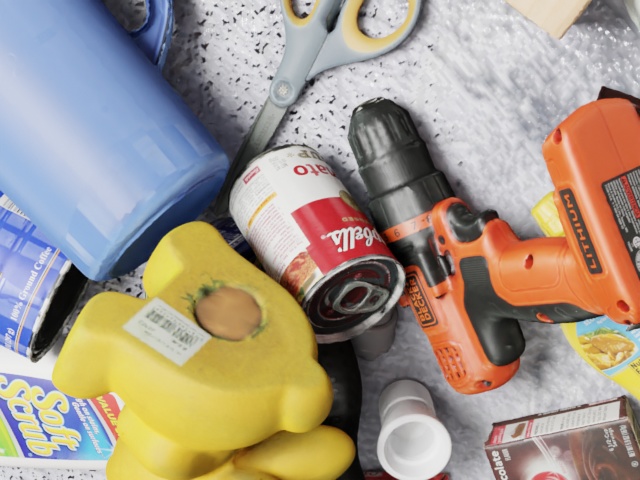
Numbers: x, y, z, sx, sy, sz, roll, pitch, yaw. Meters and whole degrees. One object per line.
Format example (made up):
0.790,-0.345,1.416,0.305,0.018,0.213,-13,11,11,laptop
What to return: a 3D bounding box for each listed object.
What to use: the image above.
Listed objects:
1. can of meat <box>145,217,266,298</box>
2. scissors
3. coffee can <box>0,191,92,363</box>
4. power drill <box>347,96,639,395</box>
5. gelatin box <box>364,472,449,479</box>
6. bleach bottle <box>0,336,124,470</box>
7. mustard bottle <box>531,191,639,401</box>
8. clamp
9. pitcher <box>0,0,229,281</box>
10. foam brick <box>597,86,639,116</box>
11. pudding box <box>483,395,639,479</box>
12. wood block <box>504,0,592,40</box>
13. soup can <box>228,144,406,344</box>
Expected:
-0.067,0.042,0.667,0.057,0.083,0.102,11,109,15,can of meat
-0.001,-0.092,0.644,0.096,0.016,0.202,20,111,12,scissors
-0.222,0.003,0.686,0.140,0.102,0.103,26,112,-1,coffee can
0.097,-0.012,0.569,0.188,0.057,0.184,-23,92,60,power drill
0.052,0.197,0.704,0.073,0.030,0.089,-4,105,21,gelatin box
-0.167,0.107,0.733,0.251,0.068,0.102,-1,105,16,bleach bottle
0.192,0.045,0.597,0.191,0.058,0.096,45,126,1,mustard bottle
0.003,0.124,0.658,0.165,0.036,0.210,15,109,60,clamp
-0.160,-0.103,0.626,0.243,0.144,0.149,47,122,4,pitcher
0.179,-0.044,0.579,0.078,0.053,0.051,22,111,10,foam brick
0.162,0.158,0.652,0.090,0.039,0.113,-17,100,22,pudding box
0.149,-0.211,0.519,0.090,0.090,0.206,38,114,4,wood block
-0.004,0.001,0.620,0.069,0.068,0.102,-52,50,23,soup can
